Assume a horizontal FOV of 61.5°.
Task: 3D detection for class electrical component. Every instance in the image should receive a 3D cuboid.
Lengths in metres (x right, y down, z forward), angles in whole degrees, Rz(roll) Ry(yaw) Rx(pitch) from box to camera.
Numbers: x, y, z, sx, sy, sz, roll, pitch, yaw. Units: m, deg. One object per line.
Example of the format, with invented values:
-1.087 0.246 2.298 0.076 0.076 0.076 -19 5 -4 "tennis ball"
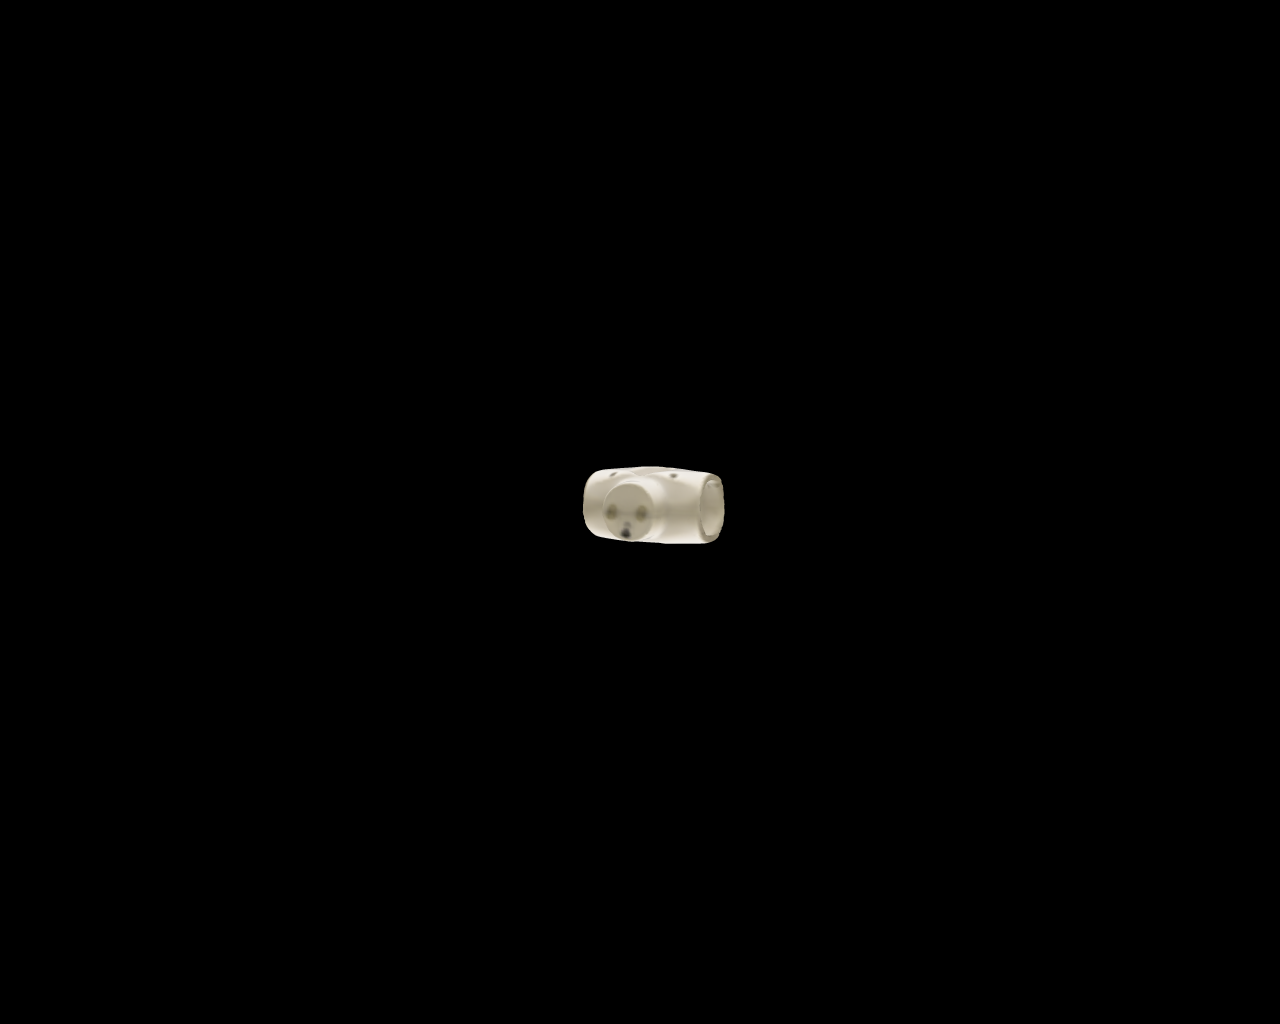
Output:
0.001 -0.003 0.650 0.077 0.043 0.079 3 8 26 "electrical component"
